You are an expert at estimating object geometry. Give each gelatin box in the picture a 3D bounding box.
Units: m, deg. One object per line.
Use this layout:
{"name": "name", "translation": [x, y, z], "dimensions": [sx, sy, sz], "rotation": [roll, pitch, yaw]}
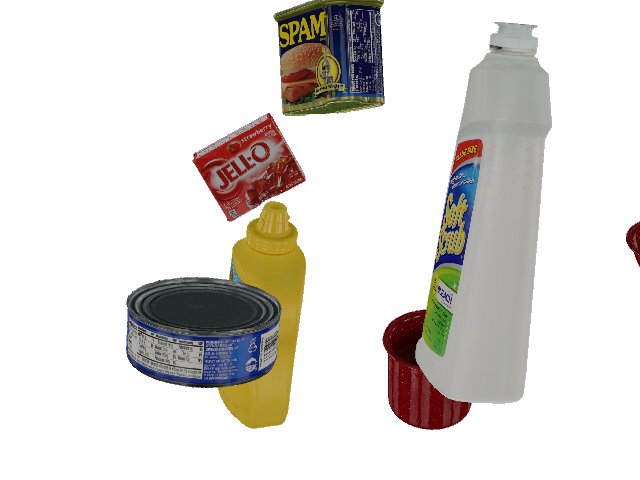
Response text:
{"name": "gelatin box", "translation": [-0.070, -0.072, 1.049], "dimensions": [0.089, 0.073, 0.030], "rotation": [-28, 19, 5]}

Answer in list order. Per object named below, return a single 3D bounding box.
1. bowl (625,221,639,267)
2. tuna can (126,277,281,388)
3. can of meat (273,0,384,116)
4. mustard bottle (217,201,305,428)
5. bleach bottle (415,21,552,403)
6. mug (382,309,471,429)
{"name": "bowl", "translation": [0.410, 0.026, 1.150], "dimensions": [0.162, 0.055, 0.162], "rotation": [-2, 24, 0]}
{"name": "tuna can", "translation": [-0.065, 0.050, 0.595], "dimensions": [0.086, 0.034, 0.086], "rotation": [5, 17, -2]}
{"name": "can of meat", "translation": [0.007, -0.147, 0.864], "dimensions": [0.057, 0.084, 0.102], "rotation": [-4, 2, -34]}
{"name": "mustard bottle", "translation": [-0.048, 0.055, 0.886], "dimensions": [0.058, 0.192, 0.096], "rotation": [-3, 32, -19]}
{"name": "bleach bottle", "translation": [0.116, -0.022, 0.732], "dimensions": [0.068, 0.251, 0.102], "rotation": [3, 13, -8]}
{"name": "mug", "translation": [0.114, 0.121, 1.029], "dimensions": [0.093, 0.081, 0.117], "rotation": [27, 43, 36]}
